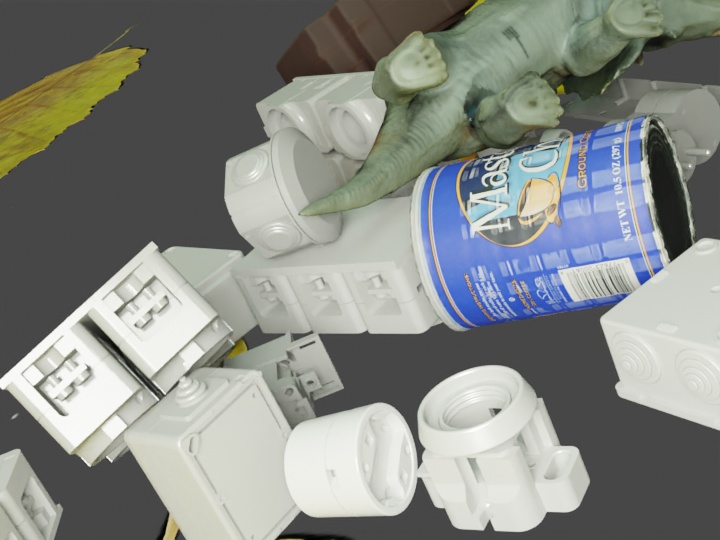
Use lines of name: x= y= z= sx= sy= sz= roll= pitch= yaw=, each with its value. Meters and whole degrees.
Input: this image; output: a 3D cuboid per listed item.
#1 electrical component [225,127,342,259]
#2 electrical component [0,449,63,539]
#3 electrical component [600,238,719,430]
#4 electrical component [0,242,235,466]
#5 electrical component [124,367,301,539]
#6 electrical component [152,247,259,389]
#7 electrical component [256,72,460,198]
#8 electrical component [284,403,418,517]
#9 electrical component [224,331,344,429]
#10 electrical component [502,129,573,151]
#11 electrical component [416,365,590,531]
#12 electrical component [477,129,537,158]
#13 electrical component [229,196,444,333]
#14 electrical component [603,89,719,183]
electrical component: x=-0.049 y=-0.050 z=0.712 sx=0.051 sy=0.080 sz=0.080 roll=-21 pitch=22 yaw=22
electrical component: x=-0.280 y=0.180 z=0.623 sx=0.186 sy=0.060 sz=0.105 roll=-22 pitch=23 yaw=5
electrical component: x=0.178 y=0.028 z=0.522 sx=0.100 sy=0.048 sz=0.100 roll=-34 pitch=25 yaw=-23
electrical component: x=-0.134 y=0.056 z=0.641 sx=0.105 sy=0.060 sz=0.186 roll=-44 pitch=-2 yaw=-10
electrical component: x=-0.076 y=0.095 z=0.563 sx=0.061 sy=0.096 sz=0.062 roll=-3 pitch=31 yaw=46
electrical component: x=-0.141 y=0.034 z=0.812 sx=0.109 sy=0.056 sz=0.109 roll=4 pitch=36 yaw=49
electrical component: x=-0.006 y=-0.109 z=0.927 sx=0.060 sy=0.105 sz=0.186 roll=-37 pitch=26 yaw=-27
electrical component: x=-0.005 y=0.098 z=0.543 sx=0.047 sy=0.055 sz=0.055 roll=-14 pitch=24 yaw=32
electrical component: x=-0.053 y=0.076 z=0.653 sx=0.081 sy=0.042 sz=0.063 roll=-23 pitch=26 yaw=4
electrical component: x=0.133 y=-0.077 z=0.800 sx=0.055 sy=0.048 sz=0.066 roll=-15 pitch=23 yaw=39
electrical component: x=0.061 y=0.082 z=0.506 sx=0.078 sy=0.057 sz=0.058 roll=-7 pitch=28 yaw=36
electrical component: x=0.118 y=-0.116 z=0.896 sx=0.055 sy=0.047 sz=0.055 roll=-20 pitch=23 yaw=9
electrical component: x=0.000 y=0.000 z=0.740 sx=0.150 sy=0.061 sz=0.089 roll=-3 pitch=31 yaw=41
electrical component: x=0.199 y=-0.075 z=0.721 sx=0.138 sy=0.052 sz=0.074 roll=-35 pitch=25 yaw=-25
